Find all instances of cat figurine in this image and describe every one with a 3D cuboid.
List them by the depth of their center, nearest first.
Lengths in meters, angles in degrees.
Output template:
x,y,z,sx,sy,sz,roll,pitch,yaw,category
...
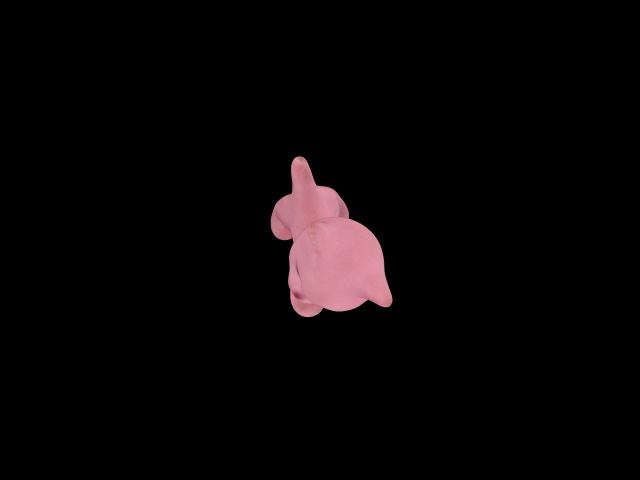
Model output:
x,y,z,sx,sy,sz,roll,pitch,yaw,category
0.004,0.001,0.400,0.067,0.118,0.127,-17,68,-7,cat figurine
